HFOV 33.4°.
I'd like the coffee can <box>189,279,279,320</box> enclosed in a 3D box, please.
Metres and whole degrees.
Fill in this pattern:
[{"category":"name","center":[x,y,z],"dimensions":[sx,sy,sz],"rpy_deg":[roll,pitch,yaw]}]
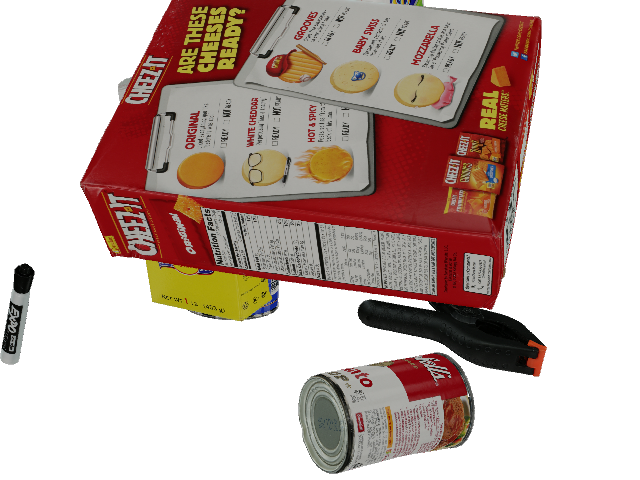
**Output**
[{"category":"coffee can","center":[-0.092,0.000,1.117],"dimensions":[0.103,0.140,0.103],"rpy_deg":[3,16,-1]}]

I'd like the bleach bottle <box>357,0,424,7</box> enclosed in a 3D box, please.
[{"category":"bleach bottle","center":[0.042,-0.222,0.852],"dimensions":[0.068,0.251,0.102],"rpy_deg":[12,36,27]}]

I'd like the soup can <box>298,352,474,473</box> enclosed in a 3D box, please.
[{"category":"soup can","center":[0.044,0.117,0.729],"dimensions":[0.102,0.068,0.069],"rpy_deg":[-6,3,-30]}]

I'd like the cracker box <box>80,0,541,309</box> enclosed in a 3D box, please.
[{"category":"cracker box","center":[0.003,-0.056,0.582],"dimensions":[0.214,0.164,0.072],"rpy_deg":[7,-38,13]}]

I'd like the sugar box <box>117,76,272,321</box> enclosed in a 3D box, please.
[{"category":"sugar box","center":[-0.092,-0.034,0.785],"dimensions":[0.093,0.176,0.048],"rpy_deg":[8,28,33]}]

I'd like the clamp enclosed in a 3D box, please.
[{"category":"clamp","center":[0.133,0.076,0.993],"dimensions":[0.172,0.039,0.120],"rpy_deg":[21,32,23]}]

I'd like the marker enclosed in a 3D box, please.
[{"category":"marker","center":[-0.296,0.072,1.043],"dimensions":[0.020,0.121,0.020],"rpy_deg":[14,34,-10]}]
